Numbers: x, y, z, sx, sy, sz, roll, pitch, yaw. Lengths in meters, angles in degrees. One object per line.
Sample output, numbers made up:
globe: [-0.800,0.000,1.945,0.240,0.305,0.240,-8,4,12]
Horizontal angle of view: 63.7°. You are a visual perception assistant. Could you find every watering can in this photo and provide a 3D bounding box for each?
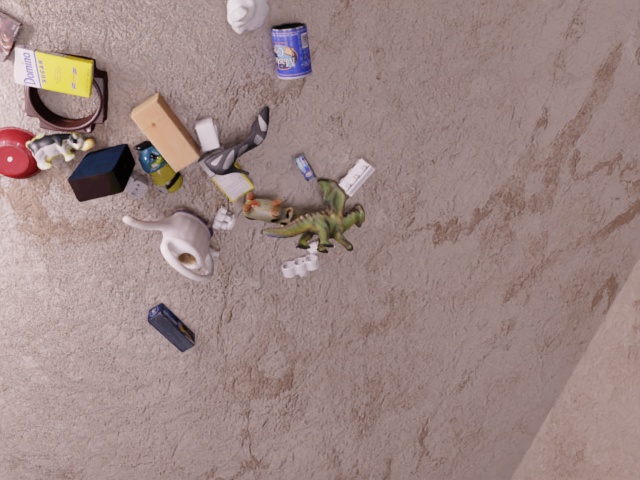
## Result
watering can: [-0.447,-0.017,1.606,0.103,0.230,0.342,-28,124,23]

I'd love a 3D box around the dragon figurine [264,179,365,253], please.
dragon figurine: [0.005,-0.087,1.733,0.408,0.121,0.245,16,74,-36]

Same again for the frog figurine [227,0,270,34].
frog figurine: [-0.189,-0.616,1.376,0.121,0.163,0.136,36,105,-31]
